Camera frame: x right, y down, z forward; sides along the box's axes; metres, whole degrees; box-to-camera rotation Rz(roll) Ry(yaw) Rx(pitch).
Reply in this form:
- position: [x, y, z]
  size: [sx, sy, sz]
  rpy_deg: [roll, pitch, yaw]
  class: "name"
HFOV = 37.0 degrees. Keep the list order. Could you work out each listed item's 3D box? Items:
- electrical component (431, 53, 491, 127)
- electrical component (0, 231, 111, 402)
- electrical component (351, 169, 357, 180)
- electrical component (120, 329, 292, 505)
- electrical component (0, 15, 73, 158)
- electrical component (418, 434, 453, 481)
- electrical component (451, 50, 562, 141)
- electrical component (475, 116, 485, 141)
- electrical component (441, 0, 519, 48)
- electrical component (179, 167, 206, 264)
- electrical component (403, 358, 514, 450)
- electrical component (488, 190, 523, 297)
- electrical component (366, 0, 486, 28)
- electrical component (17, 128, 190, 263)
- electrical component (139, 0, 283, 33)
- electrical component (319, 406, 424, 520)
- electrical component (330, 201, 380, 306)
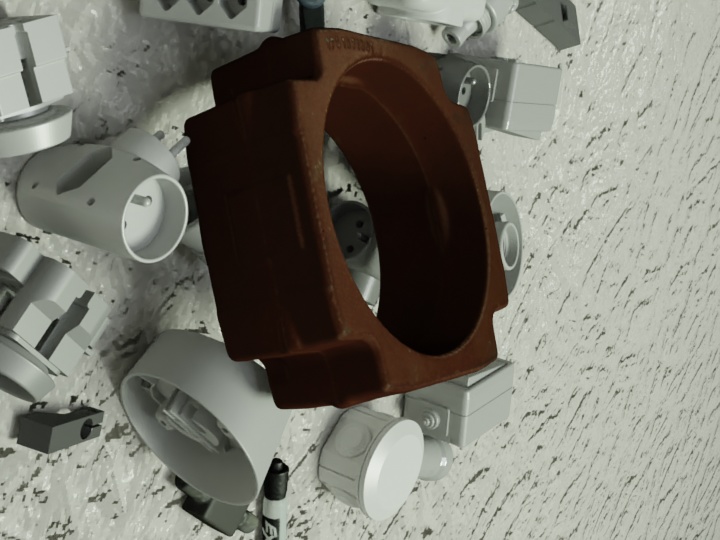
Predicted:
- position: [0.057, -0.131, 0.758]
  size: [0.079, 0.077, 0.043]
  rpy_deg: [-29, 126, -48]
  class: "electrical component"
- position: [-0.164, 0.027, 0.522]
  size: [0.057, 0.058, 0.078]
  rpy_deg: [-62, 146, -23]
  class: "electrical component"
- position: [0.054, -0.061, 0.787]
  size: [0.073, 0.052, 0.138]
  rpy_deg: [-47, 143, -3]
  class: "electrical component"
- position: [-0.089, 0.082, 0.619]
  size: [0.064, 0.099, 0.099]
  rpy_deg: [-61, 145, -28]
  class: "electrical component"
- position: [-0.160, -0.084, 0.492]
  size: [0.066, 0.048, 0.055]
  rpy_deg: [-33, 121, -45]
  class: "electrical component"
- position: [0.050, 0.158, 0.906]
  size: [0.046, 0.040, 0.040]
  rpy_deg: [11, 95, -51]
  class: "electrical component"
- position: [0.108, -0.136, 0.844]
  size: [0.096, 0.062, 0.061]
  rpy_deg: [-9, 111, -54]
  class: "electrical component"
- position: [0.066, -0.109, 0.808]
  size: [0.040, 0.046, 0.040]
  rpy_deg: [-28, 126, -47]
  class: "electrical component"
- position: [0.085, -0.193, 0.804]
  size: [0.062, 0.048, 0.048]
  rpy_deg: [-52, 141, -19]
  class: "electrical component"
- position: [-0.088, -0.025, 0.626]
  size: [0.044, 0.044, 0.065]
  rpy_deg: [-63, 150, -16]
  class: "electrical component"
- position: [0.080, 0.104, 0.906]
  size: [0.096, 0.062, 0.061]
  rpy_deg: [-21, 121, -50]
  class: "electrical component"
- position: [0.096, -0.019, 0.897]
  size: [0.099, 0.064, 0.099]
  rpy_deg: [-3, 93, -61]
  class: "electrical component"
- position: [0.047, -0.200, 0.735]
  size: [0.095, 0.054, 0.059]
  rpy_deg: [-7, 109, -54]
  class: "electrical component"
- position: [-0.118, -0.045, 0.540]
  size: [0.079, 0.077, 0.043]
  rpy_deg: [-50, 140, -32]
  class: "electrical component"
- position: [-0.072, -0.155, 0.577]
  size: [0.077, 0.066, 0.047]
  rpy_deg: [-43, 141, -73]
  class: "electrical component"
- position: [0.010, 0.148, 0.832]
  size: [0.080, 0.051, 0.080]
  rpy_deg: [-28, 125, -48]
  class: "electrical component"
- position: [0.000, 0.000, 0.759]
  size: [0.077, 0.044, 0.079]
  rpy_deg: [32, 78, -59]
  class: "electrical component"
